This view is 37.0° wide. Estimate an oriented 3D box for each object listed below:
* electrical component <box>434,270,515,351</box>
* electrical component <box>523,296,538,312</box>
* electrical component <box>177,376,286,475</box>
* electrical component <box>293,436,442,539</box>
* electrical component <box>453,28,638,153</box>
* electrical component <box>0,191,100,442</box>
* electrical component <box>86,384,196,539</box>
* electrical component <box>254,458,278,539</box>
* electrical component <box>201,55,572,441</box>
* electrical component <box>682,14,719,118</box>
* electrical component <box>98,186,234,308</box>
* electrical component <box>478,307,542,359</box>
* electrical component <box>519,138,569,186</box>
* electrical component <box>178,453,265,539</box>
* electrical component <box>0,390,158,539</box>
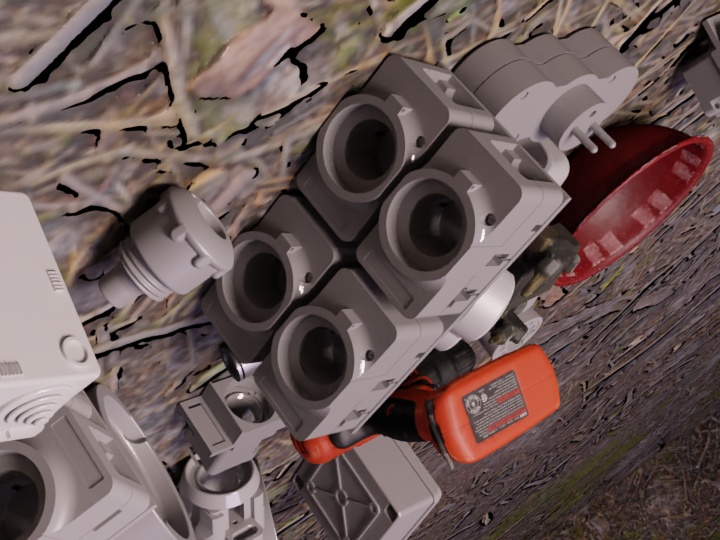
[{"bbox_3d":[0.039,0.013,0.718,0.052,0.074,0.138,-60,-169,-20],"label":"electrical component"},{"bbox_3d":[0.111,0.002,0.828,0.055,0.055,0.047,-36,154,-8],"label":"electrical component"},{"bbox_3d":[-0.086,0.104,0.734,0.081,0.042,0.063,-15,149,-44],"label":"electrical component"},{"bbox_3d":[0.004,0.193,0.955,0.056,0.108,0.108,-16,148,-40],"label":"electrical component"},{"bbox_3d":[0.118,-0.095,0.626,0.138,0.073,0.052,-17,149,-42],"label":"electrical component"},{"bbox_3d":[-0.151,0.015,0.388,0.048,0.099,0.100,-36,162,27],"label":"electrical component"},{"bbox_3d":[-0.145,0.125,0.601,0.060,0.108,0.108,-31,157,-5],"label":"electrical component"},{"bbox_3d":[-0.089,0.211,0.867,0.064,0.099,0.099,-27,156,-12],"label":"electrical component"},{"bbox_3d":[0.004,-0.008,0.572,0.186,0.105,0.060,-50,155,25],"label":"electrical component"},{"bbox_3d":[0.273,-0.145,0.780,0.042,0.081,0.064,-26,177,-30],"label":"electrical component"},{"bbox_3d":[-0.094,-0.006,0.508,0.062,0.048,0.048,-35,159,8],"label":"electrical component"},{"bbox_3d":[0.122,0.043,0.930,0.055,0.047,0.055,-33,157,-16],"label":"electrical component"},{"bbox_3d":[0.081,-0.056,0.668,0.095,0.053,0.059,-20,151,-39],"label":"electrical component"},{"bbox_3d":[-0.103,0.167,0.793,0.058,0.078,0.057,-24,132,-33],"label":"electrical component"},{"bbox_3d":[-0.205,0.118,0.491,0.186,0.105,0.060,-37,158,-5],"label":"electrical component"}]
